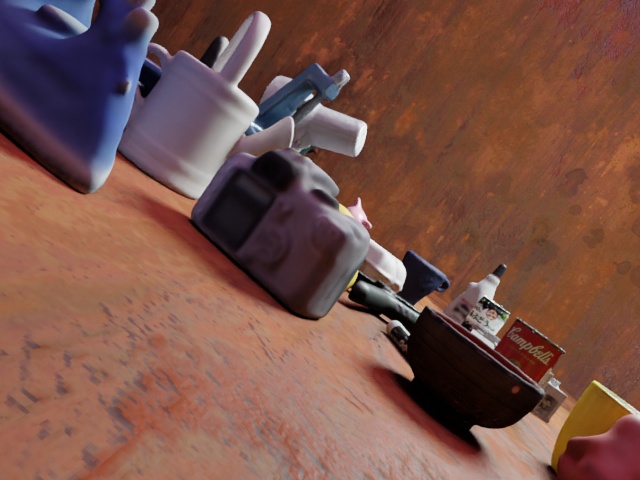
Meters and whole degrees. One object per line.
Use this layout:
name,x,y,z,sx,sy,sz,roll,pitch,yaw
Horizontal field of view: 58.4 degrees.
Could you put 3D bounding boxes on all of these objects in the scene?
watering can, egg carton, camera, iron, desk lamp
watering can,-0.107,-0.144,0.590,0.174,0.194,0.100,32,6,-43
egg carton,0.065,0.030,0.907,0.150,0.069,0.107,38,5,27
camera,-0.012,-0.009,0.498,0.142,0.101,0.137,38,5,28
iron,-0.177,-0.147,0.416,0.257,0.141,0.119,39,5,37
desk lamp,-0.036,-0.135,0.934,0.203,0.213,0.118,37,4,12

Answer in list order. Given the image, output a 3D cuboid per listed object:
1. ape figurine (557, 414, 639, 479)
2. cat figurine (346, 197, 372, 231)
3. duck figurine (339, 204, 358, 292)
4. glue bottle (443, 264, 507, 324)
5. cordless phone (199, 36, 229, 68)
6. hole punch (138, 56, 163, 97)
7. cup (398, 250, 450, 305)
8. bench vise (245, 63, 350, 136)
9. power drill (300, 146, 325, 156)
ape figurine,0.244,0.186,0.472,0.076,0.092,0.077,32,6,-44
cat figurine,0.049,-0.035,1.166,0.067,0.117,0.127,34,5,-26
duck figurine,0.006,0.002,0.622,0.105,0.086,0.077,35,4,-12
glue bottle,0.286,0.114,1.055,0.037,0.173,0.078,33,5,-41
cordless phone,-0.187,-0.226,0.903,0.094,0.185,0.147,35,4,-9
hole punch,-0.221,-0.168,0.635,0.109,0.091,0.100,32,5,-42
cup,0.189,0.087,1.101,0.118,0.095,0.091,34,5,-28
bench vise,-0.076,-0.149,0.719,0.207,0.219,0.122,37,4,12
power drill,-0.051,-0.160,1.121,0.075,0.208,0.230,37,4,16
